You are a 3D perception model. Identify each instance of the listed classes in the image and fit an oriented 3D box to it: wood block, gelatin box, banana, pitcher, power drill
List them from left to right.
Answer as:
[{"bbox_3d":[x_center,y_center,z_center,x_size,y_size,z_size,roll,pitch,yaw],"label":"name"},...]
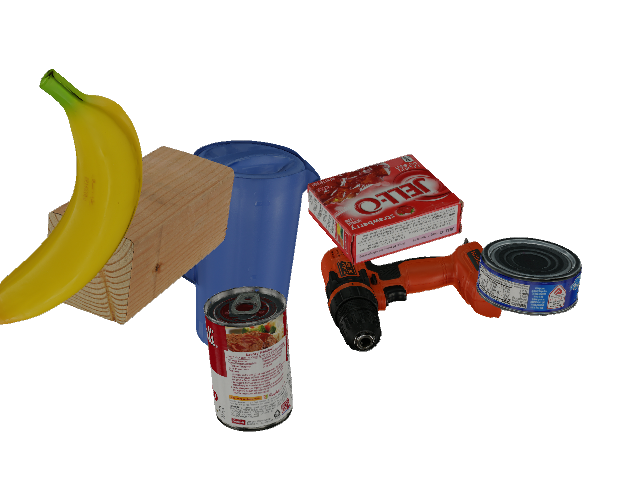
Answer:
[{"bbox_3d":[-0.147,-0.015,0.628,0.069,0.198,0.037,19,37,-10],"label":"banana"},{"bbox_3d":[-0.173,-0.012,1.051,0.090,0.091,0.205,19,27,15],"label":"wood block"},{"bbox_3d":[-0.102,0.009,1.277,0.149,0.243,0.144,21,27,31],"label":"pitcher"},{"bbox_3d":[0.045,-0.024,0.757,0.089,0.030,0.073,-17,38,-19],"label":"gelatin box"},{"bbox_3d":[0.099,0.056,1.166,0.187,0.057,0.184,-4,28,-7],"label":"power drill"}]

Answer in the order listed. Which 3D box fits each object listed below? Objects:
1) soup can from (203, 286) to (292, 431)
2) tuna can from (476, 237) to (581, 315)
[{"bbox_3d":[-0.058,0.098,0.886,0.068,0.102,0.068,-3,23,1],"label":"soup can"},{"bbox_3d":[0.176,0.029,0.901,0.086,0.034,0.086,2,24,-1],"label":"tuna can"}]
